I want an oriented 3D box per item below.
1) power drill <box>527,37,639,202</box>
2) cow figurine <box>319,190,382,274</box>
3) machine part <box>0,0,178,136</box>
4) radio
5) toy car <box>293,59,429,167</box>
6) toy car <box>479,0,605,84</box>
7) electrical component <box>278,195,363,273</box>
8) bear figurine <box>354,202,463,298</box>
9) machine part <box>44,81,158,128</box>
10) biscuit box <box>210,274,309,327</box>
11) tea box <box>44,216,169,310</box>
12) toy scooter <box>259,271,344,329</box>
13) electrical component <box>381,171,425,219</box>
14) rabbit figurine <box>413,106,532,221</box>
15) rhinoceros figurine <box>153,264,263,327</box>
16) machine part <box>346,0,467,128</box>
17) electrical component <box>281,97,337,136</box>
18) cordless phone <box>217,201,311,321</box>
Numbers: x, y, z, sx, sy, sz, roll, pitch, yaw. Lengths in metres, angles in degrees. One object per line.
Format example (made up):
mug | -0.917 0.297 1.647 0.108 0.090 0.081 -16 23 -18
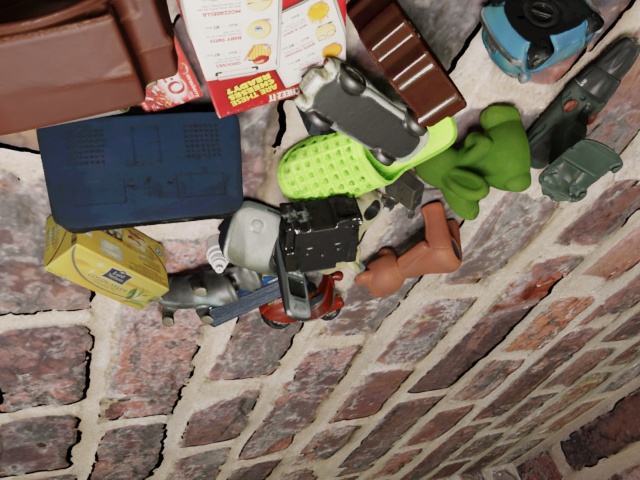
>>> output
power drill | 0.385 -0.169 0.794 0.086 0.207 0.232 25 136 -12
cow figurine | 0.041 -0.015 0.912 0.127 0.085 0.194 10 133 -25
machine part | -0.236 -0.191 0.469 0.201 0.201 0.087 -16 140 -6
radio | -0.211 -0.083 0.660 0.230 0.131 0.073 -7 179 -16
toy car | 0.056 -0.151 0.656 0.201 0.056 0.073 22 126 -38
toy car | 0.278 -0.268 0.705 0.162 0.109 0.103 -25 167 -13
electrical component | -0.002 -0.002 0.794 0.115 0.058 0.134 -8 146 -8
bear figurine | 0.165 0.030 1.017 0.196 0.132 0.120 -20 145 30
machine part | -0.293 -0.157 0.563 0.243 0.079 0.079 -8 142 4
biscuit box | -0.127 0.085 0.972 0.203 0.059 0.062 -25 144 5
tea box | -0.308 0.024 0.785 0.068 0.098 0.169 -32 139 14
toy scooter | -0.022 0.107 1.036 0.184 0.075 0.135 0 138 -29
electrical component | 0.127 -0.081 0.880 0.045 0.078 0.102 -36 157 -21
rabbit figurine | 0.231 -0.111 0.843 0.170 0.159 0.121 -5 152 4
rhinoceros figurine | -0.190 0.082 0.904 0.190 0.112 0.073 -12 115 10
machine part | 0.099 -0.214 0.624 0.056 0.179 0.179 -33 141 22
electrical component | -0.004 -0.174 0.699 0.119 0.075 0.047 -6 140 -24
cordless phone | -0.083 0.039 0.835 0.146 0.184 0.089 22 131 -41
